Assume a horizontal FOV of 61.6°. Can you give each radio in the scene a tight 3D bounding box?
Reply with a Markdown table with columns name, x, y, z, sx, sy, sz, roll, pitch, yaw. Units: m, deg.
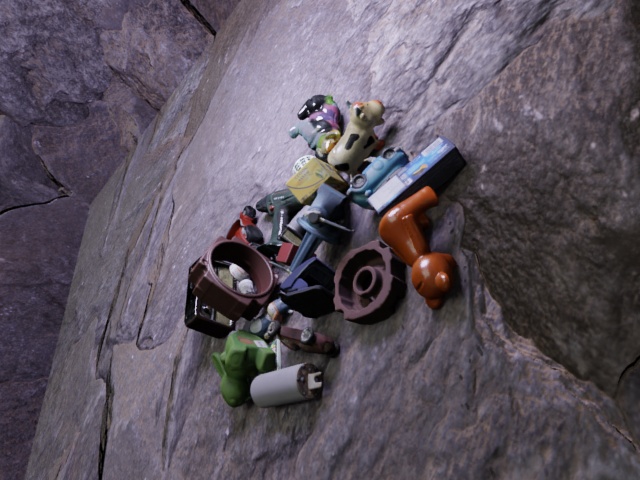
| name | x | y | z | sx | sy | sz | roll | pitch | yaw |
| --- | --- | --- | --- | --- | --- | --- | --- | --- | --- |
| radio | -0.319 | 0.162 | 1.573 | 0.073 | 0.131 | 0.230 | -41 | 39 | 34 |

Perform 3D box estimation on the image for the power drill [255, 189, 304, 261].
| name | x | y | z | sx | sy | sz | roll | pitch | yaw |
| --- | --- | --- | --- | --- | --- | --- | --- | --- | --- |
| power drill | -0.124 | -0.047 | 1.511 | 0.232 | 0.086 | 0.207 | -17 | 47 | 44 |

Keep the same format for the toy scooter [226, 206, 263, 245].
| name | x | y | z | sx | sy | sz | roll | pitch | yaw |
| --- | --- | --- | --- | --- | --- | --- | --- | --- | --- |
| toy scooter | -0.237 | -0.011 | 1.634 | 0.135 | 0.075 | 0.184 | -48 | 33 | 22 |

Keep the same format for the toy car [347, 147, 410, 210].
| name | x | y | z | sx | sy | sz | roll | pitch | yaw |
| --- | --- | --- | --- | --- | --- | --- | --- | --- | --- |
| toy car | 0.147 | -0.119 | 1.175 | 0.161 | 0.109 | 0.103 | -43 | 63 | 9 |

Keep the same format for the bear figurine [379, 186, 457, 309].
| name | x | y | z | sx | sy | sz | roll | pitch | yaw |
| --- | --- | --- | --- | --- | --- | --- | --- | --- | --- |
| bear figurine | 0.202 | 0.017 | 1.001 | 0.132 | 0.120 | 0.196 | -28 | 61 | -19 |

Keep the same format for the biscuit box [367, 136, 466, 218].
| name | x | y | z | sx | sy | sz | roll | pitch | yaw |
| --- | --- | --- | --- | --- | --- | --- | --- | --- | --- |
| biscuit box | 0.196 | -0.118 | 1.087 | 0.202 | 0.062 | 0.059 | -41 | 40 | 6 |

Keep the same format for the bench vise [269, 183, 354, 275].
| name | x | y | z | sx | sy | sz | roll | pitch | yaw |
| --- | --- | --- | --- | --- | --- | --- | --- | --- | --- |
| bench vise | -0.012 | -0.009 | 1.242 | 0.240 | 0.129 | 0.224 | -60 | 2 | 12 |

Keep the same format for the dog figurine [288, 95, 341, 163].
| name | x | y | z | sx | sy | sz | roll | pitch | yaw |
| --- | --- | --- | --- | --- | --- | --- | --- | --- | --- |
| dog figurine | 0.027 | -0.297 | 1.448 | 0.219 | 0.108 | 0.191 | 27 | 87 | 52 |

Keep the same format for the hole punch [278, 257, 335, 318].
| name | x | y | z | sx | sy | sz | roll | pitch | yaw |
| --- | --- | --- | --- | --- | --- | --- | --- | --- | --- |
| hole punch | -0.019 | 0.109 | 1.209 | 0.116 | 0.142 | 0.092 | -22 | 52 | 28 |

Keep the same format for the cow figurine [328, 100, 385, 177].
| name | x | y | z | sx | sy | sz | roll | pitch | yaw |
| --- | --- | --- | --- | --- | --- | --- | --- | --- | --- |
| cow figurine | 0.090 | -0.253 | 1.308 | 0.195 | 0.127 | 0.086 | -55 | 37 | 17 |

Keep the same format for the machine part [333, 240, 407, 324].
| name | x | y | z | sx | sy | sz | roll | pitch | yaw |
| --- | --- | --- | --- | --- | --- | --- | --- | --- | --- |
| machine part | 0.103 | 0.090 | 1.118 | 0.179 | 0.056 | 0.179 | -31 | 46 | 38 |

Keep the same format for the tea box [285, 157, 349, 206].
| name | x | y | z | sx | sy | sz | roll | pitch | yaw |
| --- | --- | --- | --- | --- | --- | --- | --- | --- | --- |
| tea box | -0.003 | -0.134 | 1.303 | 0.098 | 0.169 | 0.068 | -42 | 78 | 11 |

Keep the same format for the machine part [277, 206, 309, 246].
| name | x | y | z | sx | sy | sz | roll | pitch | yaw |
| --- | --- | --- | --- | --- | --- | --- | --- | --- | --- |
| machine part | -0.046 | -0.039 | 1.402 | 0.139 | 0.084 | 0.039 | -57 | 7 | -6 |

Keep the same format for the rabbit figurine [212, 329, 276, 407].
| name | x | y | z | sx | sy | sz | roll | pitch | yaw |
| --- | --- | --- | --- | --- | --- | --- | --- | --- | --- |
| rabbit figurine | -0.207 | 0.314 | 1.307 | 0.159 | 0.121 | 0.170 | 29 | 105 | 52 |

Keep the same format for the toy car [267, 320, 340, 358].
| name | x | y | z | sx | sy | sz | roll | pitch | yaw |
| --- | --- | --- | --- | --- | --- | --- | --- | --- | --- |
| toy car | -0.043 | 0.222 | 1.194 | 0.202 | 0.089 | 0.053 | -2 | 62 | 52 |

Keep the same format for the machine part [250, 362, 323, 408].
| name | x | y | z | sx | sy | sz | roll | pitch | yaw |
| --- | --- | --- | --- | --- | --- | --- | --- | --- | --- |
| machine part | -0.076 | 0.321 | 1.184 | 0.243 | 0.079 | 0.079 | -26 | 48 | 44 |

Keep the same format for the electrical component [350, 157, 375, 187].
| name | x | y | z | sx | sy | sz | roll | pitch | yaw |
| --- | --- | --- | --- | --- | --- | --- | --- | --- | --- |
| electrical component | 0.115 | -0.146 | 1.273 | 0.102 | 0.045 | 0.078 | -46 | 36 | 25 |

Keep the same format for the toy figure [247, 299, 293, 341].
| name | x | y | z | sx | sy | sz | roll | pitch | yaw |
| --- | --- | --- | --- | --- | --- | --- | --- | --- | --- |
| toy figure | -0.126 | 0.200 | 1.356 | 0.064 | 0.058 | 0.154 | 44 | 108 | 13 |

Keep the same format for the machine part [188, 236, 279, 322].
| name | x | y | z | sx | sy | sz | roll | pitch | yaw |
| --- | --- | --- | --- | --- | --- | --- | --- | --- | --- |
| machine part | -0.218 | 0.095 | 1.384 | 0.087 | 0.201 | 0.201 | -50 | 7 | 36 |

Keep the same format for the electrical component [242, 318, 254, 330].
| name | x | y | z | sx | sy | sz | roll | pitch | yaw |
| --- | --- | --- | --- | --- | --- | --- | --- | --- | --- |
| electrical component | -0.190 | 0.243 | 1.442 | 0.094 | 0.021 | 0.063 | 27 | 90 | 56 |
